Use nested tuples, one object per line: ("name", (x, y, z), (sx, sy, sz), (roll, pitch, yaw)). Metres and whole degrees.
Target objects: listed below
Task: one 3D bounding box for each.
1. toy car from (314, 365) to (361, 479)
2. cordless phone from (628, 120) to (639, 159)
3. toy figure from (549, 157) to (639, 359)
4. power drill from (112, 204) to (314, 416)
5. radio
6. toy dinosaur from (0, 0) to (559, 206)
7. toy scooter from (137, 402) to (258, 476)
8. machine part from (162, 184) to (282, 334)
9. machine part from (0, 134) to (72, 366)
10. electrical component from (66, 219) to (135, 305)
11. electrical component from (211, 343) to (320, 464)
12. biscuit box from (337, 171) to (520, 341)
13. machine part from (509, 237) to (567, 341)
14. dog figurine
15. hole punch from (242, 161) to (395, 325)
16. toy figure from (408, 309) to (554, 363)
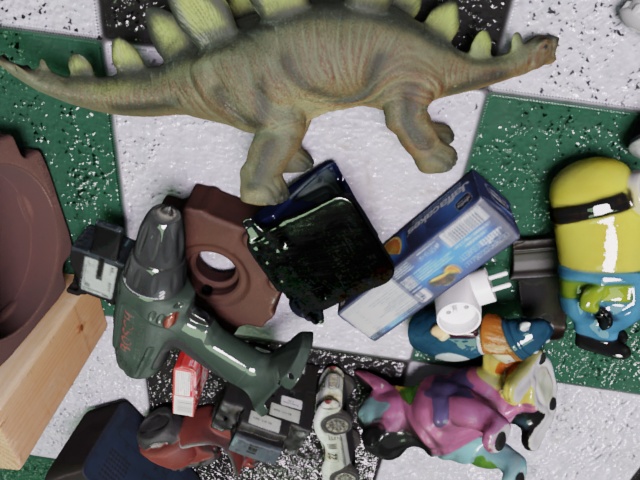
("toy car", (0.022, 0.256, 0.721), (0.056, 0.073, 0.201), (-2, 124, 9))
("cordless phone", (0.341, -0.053, 0.403), (0.147, 0.184, 0.088), (19, 120, -5))
("toy figure", (0.257, 0.015, 0.495), (0.089, 0.082, 0.180), (-1, 102, -2))
("power drill", (-0.114, 0.089, 0.555), (0.207, 0.086, 0.232), (26, 127, -13))
("radio", (-0.276, 0.354, 0.792), (0.073, 0.131, 0.229), (-18, 121, 19))
("toy dinosaur", (-0.036, -0.138, 0.447), (0.472, 0.105, 0.198), (-9, 115, 2))
("toy scooter", (-0.162, 0.292, 0.772), (0.184, 0.075, 0.135), (-18, 122, 13))
("machine part", (-0.115, 0.028, 0.595), (0.179, 0.056, 0.179), (4, 125, 6))
("machine part", (-0.344, 0.010, 0.522), (0.087, 0.201, 0.201), (3, 125, 8))
("electrical component", (-0.240, 0.018, 0.608), (0.075, 0.048, 0.119), (17, 124, -5))
("electrical component", (-0.066, 0.200, 0.658), (0.115, 0.134, 0.058), (21, 124, -4))
("biscuit box", (0.105, 0.021, 0.557), (0.059, 0.063, 0.202), (38, 120, -17))
("machine part", (0.244, 0.053, 0.578), (0.084, 0.039, 0.138), (-8, 122, 6))
("dog figurine", (0.149, 0.192, 0.652), (0.219, 0.191, 0.108), (6, 137, 46))
("hole punch", (-0.001, -0.002, 0.530), (0.116, 0.092, 0.142), (-26, 122, 13))
("toy figure", (0.173, 0.104, 0.584), (0.155, 0.064, 0.057), (-2, 106, 39))
